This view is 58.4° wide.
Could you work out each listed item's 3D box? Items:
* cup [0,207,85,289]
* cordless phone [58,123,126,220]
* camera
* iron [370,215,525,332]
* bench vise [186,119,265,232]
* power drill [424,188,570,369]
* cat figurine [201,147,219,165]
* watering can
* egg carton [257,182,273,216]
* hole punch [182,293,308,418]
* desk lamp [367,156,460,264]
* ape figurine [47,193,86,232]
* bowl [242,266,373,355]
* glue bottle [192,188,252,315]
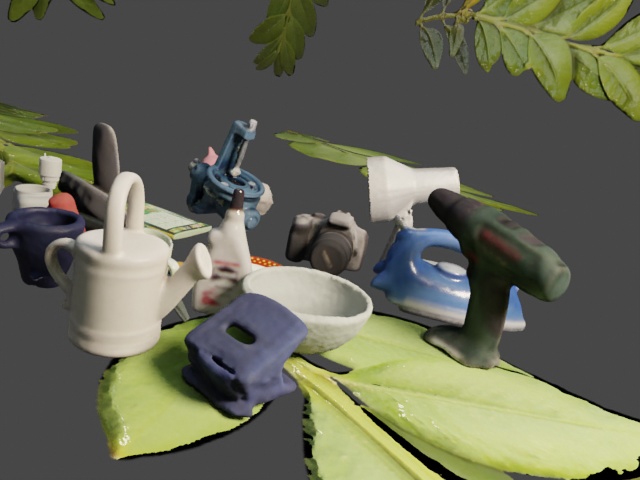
[{"bbox_3d":[-0.361,0.015,0.728,0.091,0.095,0.118,20,18,27],"label":"cup"},{"bbox_3d":[-0.386,-0.115,0.984,0.147,0.185,0.094,23,20,35],"label":"cordless phone"},{"bbox_3d":[0.009,0.004,1.006,0.143,0.101,0.137,13,17,6],"label":"camera"},{"bbox_3d":[0.216,0.051,0.916,0.258,0.141,0.119,13,16,4],"label":"iron"},{"bbox_3d":[-0.197,-0.144,1.149,0.207,0.220,0.122,17,17,19],"label":"bench vise"},{"bbox_3d":[0.214,0.055,0.782,0.076,0.208,0.228,-3,22,-40],"label":"power drill"},{"bbox_3d":[-0.255,-0.162,1.349,0.067,0.118,0.127,7,17,-14],"label":"cat figurine"},{"bbox_3d":[-0.210,0.021,0.634,0.173,0.194,0.100,4,18,-23],"label":"watering can"},{"bbox_3d":[-0.182,-0.103,1.287,0.149,0.069,0.107,22,20,33],"label":"egg carton"},{"bbox_3d":[-0.078,0.114,0.596,0.108,0.091,0.101,24,21,37],"label":"hole punch"},{"bbox_3d":[0.165,-0.041,1.062,0.203,0.213,0.118,11,16,0],"label":"desk lamp"},{"bbox_3d":[-0.387,-0.026,0.853,0.076,0.092,0.077,1,19,-31],"label":"ape figurine"},{"bbox_3d":[-0.021,0.096,0.724,0.167,0.075,0.167,11,16,-3],"label":"bowl"},{"bbox_3d":[-0.120,0.016,0.750,0.078,0.173,0.037,7,17,-13],"label":"glue bottle"}]
